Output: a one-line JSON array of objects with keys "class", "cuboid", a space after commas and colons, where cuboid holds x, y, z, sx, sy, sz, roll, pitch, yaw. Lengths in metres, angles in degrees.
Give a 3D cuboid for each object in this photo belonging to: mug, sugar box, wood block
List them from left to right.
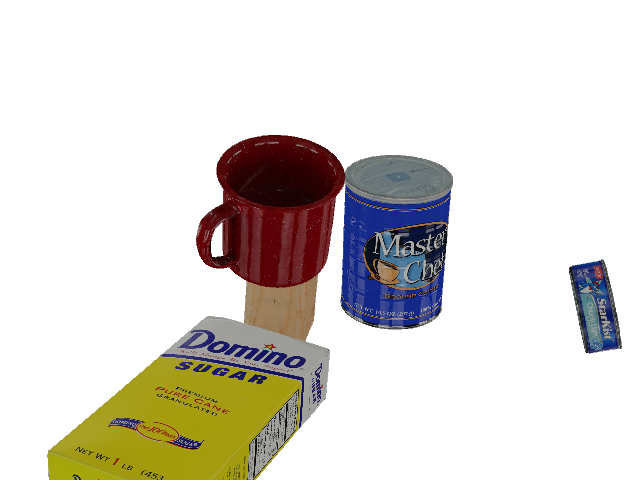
[{"class": "sugar box", "cuboid": [-0.071, 0.107, 0.635, 0.093, 0.048, 0.176, 14, 30, 20]}, {"class": "mug", "cuboid": [-0.041, -0.015, 0.787, 0.117, 0.081, 0.093, -27, 50, -33]}, {"class": "wood block", "cuboid": [-0.051, 0.031, 1.491, 0.090, 0.206, 0.090, 8, 22, 6]}]

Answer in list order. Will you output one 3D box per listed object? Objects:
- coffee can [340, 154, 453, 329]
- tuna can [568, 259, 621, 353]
[{"class": "coffee can", "cuboid": [0.072, 0.000, 1.037, 0.103, 0.140, 0.103, 1, 27, -1]}, {"class": "tuna can", "cuboid": [0.259, 0.063, 1.007, 0.034, 0.086, 0.086, -11, -2, 12]}]
